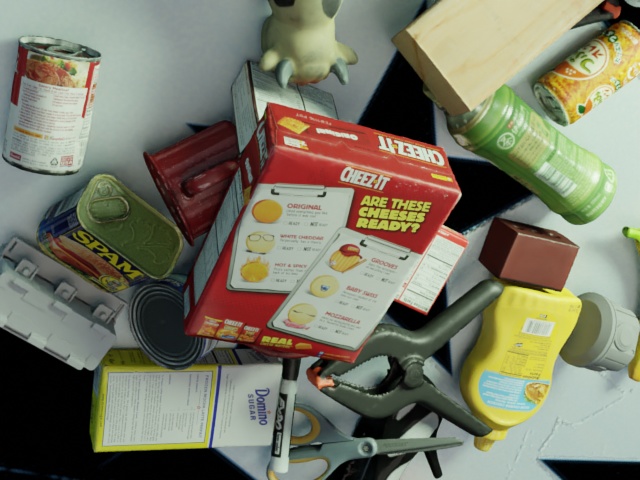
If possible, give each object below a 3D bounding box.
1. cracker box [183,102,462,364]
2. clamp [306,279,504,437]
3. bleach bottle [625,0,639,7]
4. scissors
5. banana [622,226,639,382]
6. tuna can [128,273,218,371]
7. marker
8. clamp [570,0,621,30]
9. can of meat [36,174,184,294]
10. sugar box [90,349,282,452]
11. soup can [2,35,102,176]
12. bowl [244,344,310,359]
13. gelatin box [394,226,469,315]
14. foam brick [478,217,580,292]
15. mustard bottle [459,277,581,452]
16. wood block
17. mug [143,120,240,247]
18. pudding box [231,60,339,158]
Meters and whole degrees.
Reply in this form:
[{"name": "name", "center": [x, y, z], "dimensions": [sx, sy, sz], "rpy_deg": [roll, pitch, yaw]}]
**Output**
[{"name": "cracker box", "center": [-0.006, 0.001, 0.898], "dimensions": [0.164, 0.072, 0.214], "rpy_deg": [12, 128, -21]}, {"name": "clamp", "center": [0.090, 0.115, 1.039], "dimensions": [0.209, 0.036, 0.164], "rpy_deg": [4, 100, -24]}, {"name": "bleach bottle", "center": [0.331, -0.232, 0.910], "dimensions": [0.068, 0.251, 0.102], "rpy_deg": [-46, 116, 3]}, {"name": "scissors", "center": [0.034, 0.192, 1.069], "dimensions": [0.202, 0.016, 0.096], "rpy_deg": [-22, 86, 12]}, {"name": "banana", "center": [0.355, 0.060, 1.150], "dimensions": [0.069, 0.037, 0.198], "rpy_deg": [-18, 117, -13]}, {"name": "tuna can", "center": [-0.133, 0.074, 0.982], "dimensions": [0.033, 0.086, 0.086], "rpy_deg": [-33, 128, -54]}, {"name": "marker", "center": [-0.034, 0.171, 1.067], "dimensions": [0.020, 0.020, 0.121], "rpy_deg": [7, 90, -20]}, {"name": "clamp", "center": [0.205, -0.253, 0.984], "dimensions": [0.171, 0.039, 0.120], "rpy_deg": [10, 110, -20]}, {"name": "can of meat", "center": [-0.185, -0.002, 0.929], "dimensions": [0.102, 0.084, 0.057], "rpy_deg": [39, 53, -26]}, {"name": "sugar box", "center": [-0.130, 0.154, 1.035], "dimensions": [0.176, 0.048, 0.093], "rpy_deg": [2, 110, -22]}, {"name": "soup can", "center": [-0.224, -0.112, 0.890], "dimensions": [0.068, 0.068, 0.102], "rpy_deg": [8, 109, -20]}, {"name": "bowl", "center": [-0.024, 0.029, 1.012], "dimensions": [0.162, 0.055, 0.162], "rpy_deg": [-6, 112, -15]}, {"name": "gelatin box", "center": [0.094, 0.021, 1.060], "dimensions": [0.073, 0.030, 0.089], "rpy_deg": [25, 101, -25]}, {"name": "foam brick", "center": [0.210, 0.014, 1.080], "dimensions": [0.078, 0.053, 0.051], "rpy_deg": [12, 107, -22]}, {"name": "mustard bottle", "center": [0.199, 0.136, 1.120], "dimensions": [0.096, 0.058, 0.192], "rpy_deg": [10, 107, -19]}, {"name": "wood block", "center": [0.172, -0.208, 0.913], "dimensions": [0.206, 0.091, 0.090], "rpy_deg": [-40, 96, 0]}, {"name": "mug", "center": [-0.096, -0.054, 0.928], "dimensions": [0.081, 0.117, 0.093], "rpy_deg": [-28, 93, -10]}, {"name": "pudding box", "center": [-0.028, -0.101, 0.929], "dimensions": [0.090, 0.113, 0.039], "rpy_deg": [18, 123, -22]}]
